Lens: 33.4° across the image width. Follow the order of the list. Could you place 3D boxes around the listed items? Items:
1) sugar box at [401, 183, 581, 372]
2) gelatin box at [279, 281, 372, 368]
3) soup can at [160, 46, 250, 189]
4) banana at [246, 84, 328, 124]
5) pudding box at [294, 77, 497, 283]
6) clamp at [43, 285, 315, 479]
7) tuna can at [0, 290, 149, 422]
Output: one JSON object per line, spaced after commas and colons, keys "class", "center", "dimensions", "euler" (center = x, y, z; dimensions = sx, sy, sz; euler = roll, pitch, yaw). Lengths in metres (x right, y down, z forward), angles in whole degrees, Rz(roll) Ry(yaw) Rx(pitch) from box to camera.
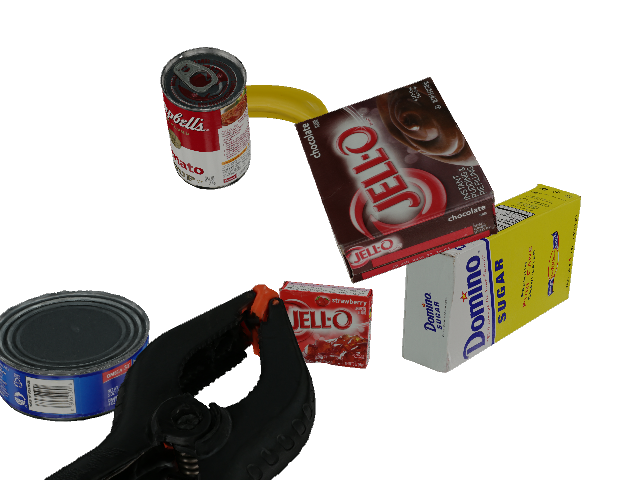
{"class": "sugar box", "center": [0.131, 0.025, 0.798], "dimensions": [0.048, 0.093, 0.175], "euler": [18, 28, 35]}
{"class": "gelatin box", "center": [0.004, 0.081, 1.023], "dimensions": [0.089, 0.073, 0.030], "euler": [5, 15, 9]}
{"class": "soup can", "center": [-0.092, -0.099, 0.877], "dimensions": [0.068, 0.068, 0.102], "euler": [0, -35, -1]}
{"class": "banana", "center": [-0.071, -0.148, 1.199], "dimensions": [0.198, 0.037, 0.069], "euler": [8, 42, 18]}
{"class": "pudding box", "center": [0.042, -0.037, 0.626], "dimensions": [0.090, 0.039, 0.113], "euler": [-19, 45, -1]}
{"class": "clamp", "center": [-0.042, 0.086, 0.402], "dimensions": [0.120, 0.039, 0.171], "euler": [24, 49, 17]}
{"class": "tuna can", "center": [-0.137, 0.063, 0.590], "dimensions": [0.086, 0.034, 0.086], "euler": [2, 27, -1]}
